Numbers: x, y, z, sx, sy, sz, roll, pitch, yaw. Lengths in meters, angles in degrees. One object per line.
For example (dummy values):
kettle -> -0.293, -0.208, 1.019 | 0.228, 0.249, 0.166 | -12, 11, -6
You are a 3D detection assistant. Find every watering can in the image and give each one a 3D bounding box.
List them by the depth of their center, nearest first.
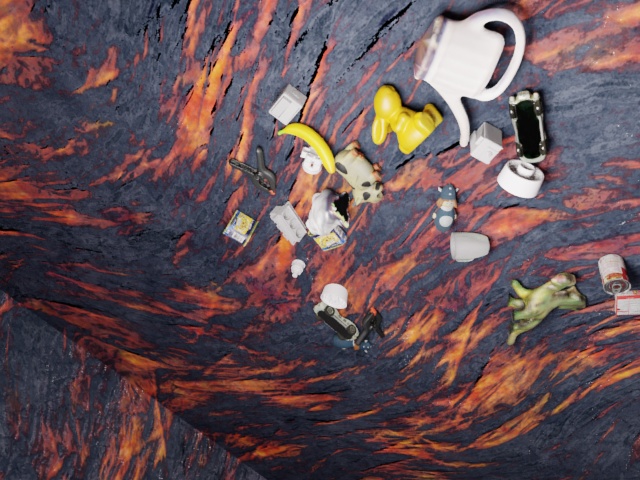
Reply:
watering can -> 0.320, -0.375, 1.188 | 0.224, 0.106, 0.339 | 19, 135, 1

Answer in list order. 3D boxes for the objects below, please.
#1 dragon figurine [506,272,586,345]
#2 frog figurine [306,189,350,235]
dragon figurine -> 0.727, 0.225, 1.653 | 0.242, 0.125, 0.401 | -6, 141, 11
frog figurine -> 0.005, -0.079, 1.566 | 0.158, 0.123, 0.138 | -18, 80, 37
